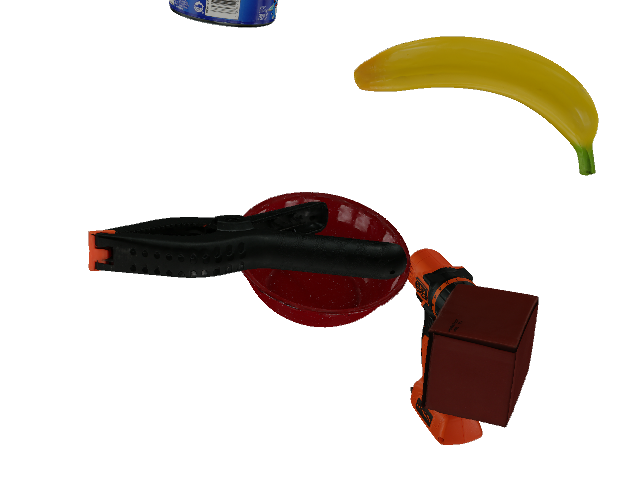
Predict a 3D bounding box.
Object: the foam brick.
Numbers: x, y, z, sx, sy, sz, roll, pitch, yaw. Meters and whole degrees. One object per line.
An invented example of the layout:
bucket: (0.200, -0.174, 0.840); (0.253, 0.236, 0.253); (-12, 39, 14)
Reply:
foam brick: (0.096, 0.066, 0.637); (0.053, 0.051, 0.078); (10, 22, 18)

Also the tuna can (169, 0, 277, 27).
tuna can: (-0.075, -0.193, 0.833); (0.086, 0.034, 0.086); (8, 23, -3)

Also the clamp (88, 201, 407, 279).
clamp: (-0.054, 0.004, 0.749); (0.209, 0.036, 0.165); (-5, 14, -26)

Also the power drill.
power drill: (0.141, 0.120, 1.141); (0.057, 0.188, 0.184); (-6, 23, -12)

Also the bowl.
bowl: (-0.002, 0.027, 0.968); (0.162, 0.055, 0.162); (7, 40, -6)

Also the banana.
banana: (0.125, -0.112, 0.778); (0.197, 0.069, 0.037); (20, -3, -7)
